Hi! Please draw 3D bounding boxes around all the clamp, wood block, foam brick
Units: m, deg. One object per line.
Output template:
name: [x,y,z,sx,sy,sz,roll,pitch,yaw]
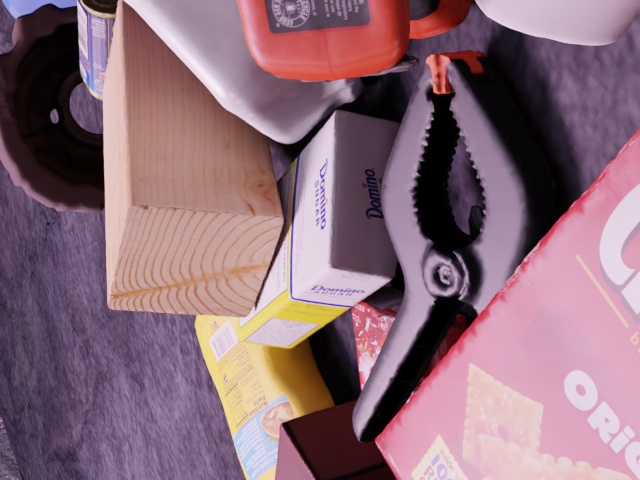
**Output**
clamp: [0.064,0.019,0.508,0.165,0.036,0.210,-5,96,48]
wood block: [-0.089,-0.058,0.690,0.206,0.090,0.090,-103,25,-43]
foam brick: [0.007,0.143,0.624,0.053,0.051,0.078,52,145,42]

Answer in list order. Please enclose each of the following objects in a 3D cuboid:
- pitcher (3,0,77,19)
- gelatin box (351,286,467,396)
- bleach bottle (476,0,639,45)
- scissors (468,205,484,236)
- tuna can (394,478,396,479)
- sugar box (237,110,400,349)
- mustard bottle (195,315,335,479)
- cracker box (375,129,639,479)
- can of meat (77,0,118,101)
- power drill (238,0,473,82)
pitcher: [-0.206,-0.273,0.887,0.145,0.149,0.243,59,158,2]
gelatin box: [0.051,0.071,0.600,0.089,0.030,0.073,20,120,63]
bleach bottle: [0.115,-0.171,0.287,0.251,0.068,0.102,121,151,-51]
scissors: [0.087,0.090,0.547,0.096,0.016,0.202,-31,75,60]
tuna can: [0.044,0.161,0.661,0.086,0.033,0.086,43,140,51]
sugar box: [-0.004,0.001,0.638,0.176,0.048,0.093,143,134,-62]
mustard bottle: [-0.027,0.122,0.736,0.096,0.058,0.192,-45,58,44]
cracker box: [0.120,0.079,0.361,0.164,0.071,0.214,59,144,24]
can of meat: [-0.129,-0.156,0.791,0.057,0.102,0.084,58,152,34]
power drill: [0.017,-0.150,0.402,0.187,0.057,0.184,-56,-42,-59]
